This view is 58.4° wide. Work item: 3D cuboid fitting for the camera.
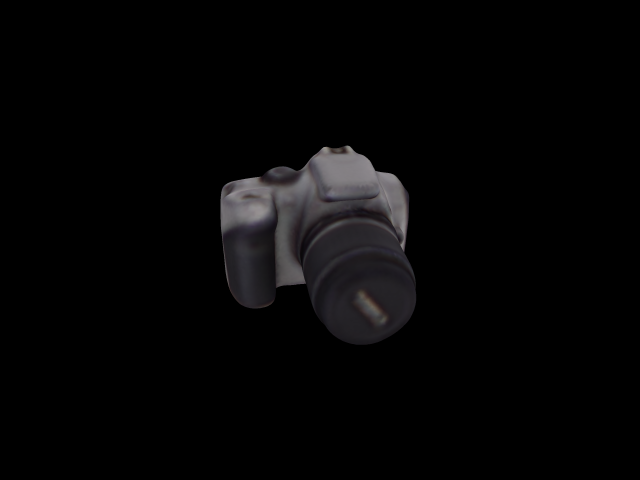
[{"bbox_3d":[0.004,0.001,0.400,0.143,0.101,0.136,-6,32,-9],"label":"camera"}]
